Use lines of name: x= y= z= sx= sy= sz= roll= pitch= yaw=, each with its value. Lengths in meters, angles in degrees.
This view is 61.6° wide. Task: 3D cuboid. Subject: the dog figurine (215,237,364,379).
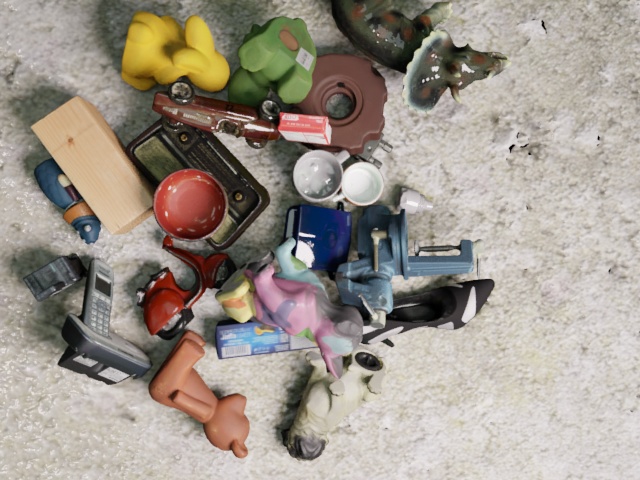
dog figurine: x=-0.036 y=0.120 z=0.847 sx=0.191 sy=0.108 sz=0.219 roll=-30 pitch=103 yaw=36

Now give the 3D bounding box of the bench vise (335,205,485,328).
bench vise: x=0.147 y=0.036 z=0.878 sx=0.241 sy=0.128 sz=0.224 roll=-3 pitch=47 yaw=10

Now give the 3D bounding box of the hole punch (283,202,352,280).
hole punch: x=-0.002 y=-0.003 z=0.919 sx=0.116 sy=0.092 sz=0.142 roll=7 pitch=87 yaw=-9

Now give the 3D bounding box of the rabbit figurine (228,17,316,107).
rabbit figurine: x=-0.097 y=-0.285 z=0.877 sx=0.121 sy=0.170 sz=0.159 roll=27 pitch=54 yaw=-30

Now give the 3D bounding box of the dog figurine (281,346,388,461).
dog figurine: x=0.029 y=0.289 z=0.937 sx=0.172 sy=0.121 sz=0.190 roll=3 pitch=119 yaw=-25

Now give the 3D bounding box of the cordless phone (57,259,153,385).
cordless phone: x=-0.346 y=0.131 z=0.889 sx=0.089 sy=0.146 sz=0.184 roll=-24 pitch=50 yaw=19

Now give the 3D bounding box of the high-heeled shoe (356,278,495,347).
high-heeled shoe: x=0.165 y=0.106 z=0.910 sx=0.249 sy=0.086 sz=0.145 roll=-36 pitch=131 yaw=12

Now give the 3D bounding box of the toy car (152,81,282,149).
toy car: x=-0.155 y=-0.187 z=0.833 sx=0.202 sy=0.089 sz=0.053 roll=6 pitch=66 yaw=-24

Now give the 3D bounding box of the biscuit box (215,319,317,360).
biscuit box: x=-0.077 y=0.160 z=0.926 sx=0.203 sy=0.063 sz=0.059 roll=-6 pitch=93 yaw=-5

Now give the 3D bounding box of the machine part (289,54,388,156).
machine part: x=0.032 y=-0.231 z=0.917 sx=0.179 sy=0.056 sz=0.179 roll=0 pitch=87 yaw=4

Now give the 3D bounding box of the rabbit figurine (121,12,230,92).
rabbit figurine: x=-0.223 y=-0.302 z=0.872 sx=0.173 sy=0.162 sz=0.122 roll=21 pitch=77 yaw=-23

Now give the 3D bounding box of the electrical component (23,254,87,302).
electrical component: x=-0.430 y=0.062 z=0.863 sx=0.075 sy=0.119 sz=0.047 roll=-31 pitch=95 yaw=-1

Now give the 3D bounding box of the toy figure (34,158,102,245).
toy figure: x=-0.410 y=-0.062 z=0.890 sx=0.058 sy=0.064 sz=0.154 roll=-36 pitch=93 yaw=-12

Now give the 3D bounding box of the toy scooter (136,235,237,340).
toy scooter: x=-0.242 y=0.069 z=0.904 sx=0.184 sy=0.075 sz=0.135 roll=-45 pitch=95 yaw=-6

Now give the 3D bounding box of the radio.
radio: x=-0.196 y=-0.104 z=0.903 sx=0.131 sy=0.073 sz=0.229 roll=-43 pitch=95 yaw=-3

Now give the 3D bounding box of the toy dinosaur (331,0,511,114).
toy dinosaur: x=0.103 y=-0.350 z=0.869 sx=0.405 sy=0.131 sz=0.192 roll=35 pitch=49 yaw=1

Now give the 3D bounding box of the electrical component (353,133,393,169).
electrical component: x=0.080 y=-0.171 z=0.954 sx=0.094 sy=0.021 sz=0.063 roll=34 pitch=89 yaw=-6

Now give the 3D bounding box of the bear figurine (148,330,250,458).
bear figurine: x=-0.179 y=0.259 z=0.893 sx=0.196 sy=0.120 sz=0.132 roll=35 pitch=84 yaw=-7

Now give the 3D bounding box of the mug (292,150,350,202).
mug: x=-0.002 y=-0.112 z=0.905 sx=0.109 sy=0.107 sz=0.081 roll=-45 pitch=96 yaw=-7
